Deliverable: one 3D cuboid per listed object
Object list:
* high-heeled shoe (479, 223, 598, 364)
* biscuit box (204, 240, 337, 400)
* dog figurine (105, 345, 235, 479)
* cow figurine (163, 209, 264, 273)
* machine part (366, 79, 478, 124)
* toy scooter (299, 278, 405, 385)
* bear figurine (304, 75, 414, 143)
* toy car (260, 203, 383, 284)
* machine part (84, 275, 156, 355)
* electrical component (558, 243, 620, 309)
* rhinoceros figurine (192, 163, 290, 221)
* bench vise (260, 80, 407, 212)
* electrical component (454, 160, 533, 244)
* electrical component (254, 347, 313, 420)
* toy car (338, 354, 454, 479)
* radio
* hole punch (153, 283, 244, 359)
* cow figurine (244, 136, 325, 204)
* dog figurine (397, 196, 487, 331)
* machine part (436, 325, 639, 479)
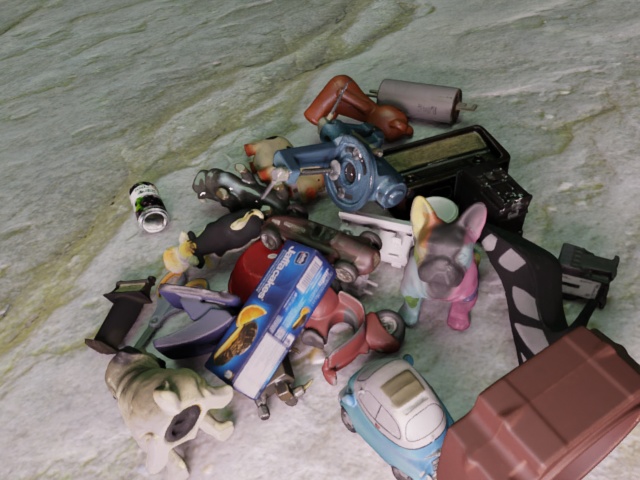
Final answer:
[{"bbox_3d":[0.264,0.085,0.721,0.086,0.145,0.249,12,24,-27],"label":"high-heeled shoe"},{"bbox_3d":[-0.061,0.100,0.699,0.063,0.059,0.202,19,70,42],"label":"biscuit box"},{"bbox_3d":[-0.211,0.178,0.651,0.191,0.172,0.121,33,46,27],"label":"dog figurine"},{"bbox_3d":[-0.169,0.003,0.866,0.167,0.098,0.068,-26,85,-22],"label":"cow figurine"},{"bbox_3d":[0.212,-0.298,1.153,0.243,0.079,0.079,17,48,24],"label":"machine part"},{"bbox_3d":[0.015,0.123,0.737,0.184,0.075,0.135,27,54,22],"label":"toy scooter"},{"bbox_3d":[0.087,-0.247,1.113,0.196,0.132,0.120,41,19,7],"label":"bear figurine"},{"bbox_3d":[-0.002,-0.002,0.813,0.202,0.053,0.089,24,52,26],"label":"toy car"},{"bbox_3d":[-0.306,0.112,0.822,0.084,0.039,0.139,-4,43,16],"label":"machine part"},{"bbox_3d":[0.352,0.047,0.764,0.119,0.074,0.048,14,48,26],"label":"electrical component"},{"bbox_3d":[-0.140,-0.083,0.962,0.190,0.112,0.073,20,77,11],"label":"rhinoceros figurine"},{"bbox_3d":[0.019,-0.130,0.853,0.240,0.128,0.224,-12,60,-35],"label":"bench vise"},{"bbox_3d":[0.266,-0.057,0.858,0.058,0.114,0.134,-17,43,-15],"label":"electrical component"},{"bbox_3d":[-0.058,0.179,0.714,0.078,0.045,0.102,-41,42,7],"label":"electrical component"},{"bbox_3d":[0.091,0.195,0.627,0.109,0.102,0.162,-27,44,-18],"label":"toy car"},{"bbox_3d":[0.213,-0.122,0.966,0.230,0.073,0.131,-17,42,-7],"label":"radio"},{"bbox_3d":[-0.163,0.118,0.739,0.116,0.142,0.092,4,66,2],"label":"hole punch"},{"bbox_3d":[-0.058,-0.132,1.020,0.127,0.085,0.195,-25,44,-8],"label":"cow figurine"},{"bbox_3d":[0.168,0.014,0.724,0.109,0.219,0.191,10,47,15],"label":"dog figurine"},{"bbox_3d":[0.220,0.195,0.531,0.201,0.201,0.087,-26,48,-18],"label":"machine part"}]
